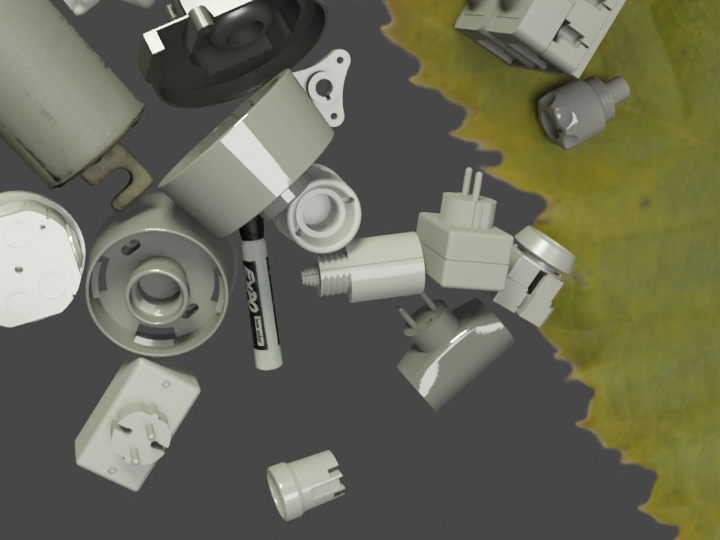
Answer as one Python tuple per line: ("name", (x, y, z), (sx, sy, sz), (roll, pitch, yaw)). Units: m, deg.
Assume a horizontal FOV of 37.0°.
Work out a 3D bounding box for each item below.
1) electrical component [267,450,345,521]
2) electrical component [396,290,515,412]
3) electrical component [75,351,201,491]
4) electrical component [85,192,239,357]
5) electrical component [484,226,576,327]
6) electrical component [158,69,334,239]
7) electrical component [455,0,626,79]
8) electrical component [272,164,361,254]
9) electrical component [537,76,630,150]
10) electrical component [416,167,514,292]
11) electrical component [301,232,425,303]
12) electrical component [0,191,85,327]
("electrical component", (-0.039, 0.153, 0.771), (0.046, 0.040, 0.040), (-18, 109, -18))
("electrical component", (0.058, 0.048, 0.768), (0.077, 0.043, 0.079), (-41, 111, -3))
("electrical component", (-0.145, 0.103, 0.706), (0.047, 0.076, 0.083), (31, 94, -21))
("electrical component", (-0.129, 0.005, 0.704), (0.099, 0.064, 0.099), (-2, 114, -4))
("electrical component", (0.122, 0.002, 0.774), (0.066, 0.048, 0.055), (29, 102, -21))
("electrical component", (-0.064, -0.066, 0.664), (0.108, 0.108, 0.060), (-43, 104, -2))
("electrical component", (0.142, -0.223, 0.687), (0.060, 0.105, 0.186), (29, 95, -21))
("electrical component", (-0.029, -0.040, 0.717), (0.055, 0.047, 0.055), (-4, 105, -15))
("electrical component", (0.159, -0.115, 0.754), (0.062, 0.043, 0.043), (-28, 110, -9))
("electrical component", (0.072, -0.031, 0.739), (0.047, 0.066, 0.076), (4, 103, -17))
("electrical component", (0.000, 0.000, 0.736), (0.081, 0.043, 0.043), (-7, 106, -9))
("electrical component", (-0.212, -0.006, 0.670), (0.080, 0.051, 0.080), (-4, 105, -15))
